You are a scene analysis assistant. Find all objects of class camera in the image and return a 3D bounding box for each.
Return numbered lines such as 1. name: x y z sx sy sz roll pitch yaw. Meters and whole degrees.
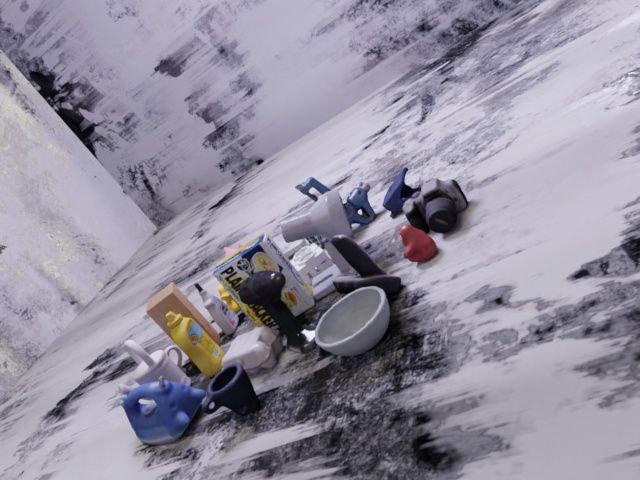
1. camera: 0.260 -0.072 1.325 0.143 0.101 0.137 -29 20 23

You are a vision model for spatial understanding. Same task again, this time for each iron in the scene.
1. iron: -0.393 0.392 1.336 0.257 0.142 0.119 -25 22 33

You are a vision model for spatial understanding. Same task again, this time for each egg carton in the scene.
1. egg carton: -0.158 0.263 1.331 0.150 0.069 0.107 -25 22 32

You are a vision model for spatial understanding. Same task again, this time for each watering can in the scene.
1. watering can: -0.432 0.335 1.459 0.100 0.194 0.173 -23 24 36

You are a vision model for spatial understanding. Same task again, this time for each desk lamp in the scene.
1. desk lamp: 0.013 0.005 1.409 0.203 0.214 0.118 -34 19 10

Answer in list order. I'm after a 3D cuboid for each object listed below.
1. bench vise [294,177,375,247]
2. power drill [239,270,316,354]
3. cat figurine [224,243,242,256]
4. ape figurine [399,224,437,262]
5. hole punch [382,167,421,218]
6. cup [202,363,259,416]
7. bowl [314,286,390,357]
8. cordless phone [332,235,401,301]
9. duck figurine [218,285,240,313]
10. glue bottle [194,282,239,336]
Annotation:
1. bench vise: 0.037 -0.110 1.628 0.208 0.220 0.121 -46 21 -24
2. power drill: -0.086 0.149 1.254 0.076 0.209 0.228 -47 21 -26
3. cat figurine: -0.277 0.059 1.956 0.067 0.118 0.128 -28 21 25
4. ape figurine: 0.207 0.002 1.256 0.078 0.092 0.076 -46 21 -24
5. hole punch: 0.213 -0.131 1.563 0.101 0.091 0.109 -26 22 30
6. cup: -0.179 0.327 1.177 0.091 0.095 0.118 -11 32 52
7. bowl: 0.075 0.172 1.120 0.167 0.075 0.167 -33 19 13
8. cordless phone: 0.072 0.058 1.223 0.147 0.185 0.094 -11 32 53
9. duck figurine: -0.272 0.165 1.743 0.077 0.086 0.104 -29 20 22
10. glue bottle: -0.295 0.185 1.601 0.037 0.173 0.078 -33 19 12
